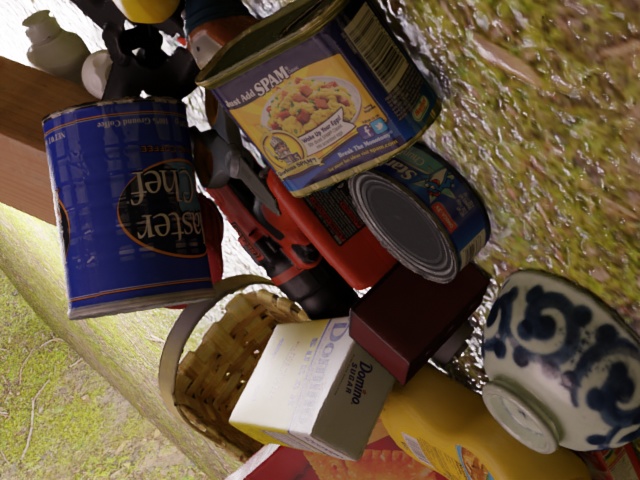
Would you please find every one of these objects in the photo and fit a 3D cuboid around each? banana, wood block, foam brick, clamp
[{"bbox_3d":[-0.124,-0.174,0.666,0.069,0.037,0.198,60,174,-32],"label":"banana"},{"bbox_3d":[-0.240,-0.081,0.926,0.206,0.090,0.091,22,137,13],"label":"wood block"},{"bbox_3d":[0.062,0.043,0.678,0.051,0.078,0.053,41,163,16],"label":"foam brick"},{"bbox_3d":[-0.136,-0.137,0.778,0.210,0.036,0.164,19,132,46],"label":"clamp"}]

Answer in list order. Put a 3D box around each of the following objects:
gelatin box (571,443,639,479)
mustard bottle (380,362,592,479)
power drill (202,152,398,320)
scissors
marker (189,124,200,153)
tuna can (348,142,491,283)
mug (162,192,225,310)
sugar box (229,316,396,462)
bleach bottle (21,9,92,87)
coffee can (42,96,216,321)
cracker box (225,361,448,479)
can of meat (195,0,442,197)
[{"bbox_3d":[0.166,0.134,0.706,0.089,0.030,0.073,22,149,52],"label":"gelatin box"},{"bbox_3d":[0.118,0.145,0.693,0.192,0.058,0.096,27,153,54],"label":"mustard bottle"},{"bbox_3d":[-0.005,0.001,0.771,0.184,0.057,0.188,50,162,-8],"label":"power drill"},{"bbox_3d":[-0.053,-0.069,0.689,0.202,0.016,0.096,-166,78,-70],"label":"scissors"},{"bbox_3d":[-0.072,-0.050,0.879,0.121,0.020,0.020,46,162,5],"label":"marker"},{"bbox_3d":[0.058,-0.017,0.628,0.086,0.033,0.086,42,161,17],"label":"tuna can"},{"bbox_3d":[-0.141,0.006,0.973,0.117,0.093,0.081,26,-159,-22],"label":"mug"},{"bbox_3d":[-0.005,0.105,0.777,0.048,0.093,0.176,30,163,-14],"label":"sugar box"},{"bbox_3d":[-0.200,-0.100,0.999,0.103,0.068,0.250,20,146,44],"label":"bleach bottle"},{"bbox_3d":[-0.134,-0.020,0.748,0.103,0.102,0.140,161,100,-71],"label":"coffee can"},{"bbox_3d":[0.038,0.205,0.856,0.164,0.214,0.072,47,-164,-1],"label":"cracker box"},{"bbox_3d":[0.000,-0.078,0.554,0.102,0.057,0.084,-20,117,39],"label":"can of meat"}]
